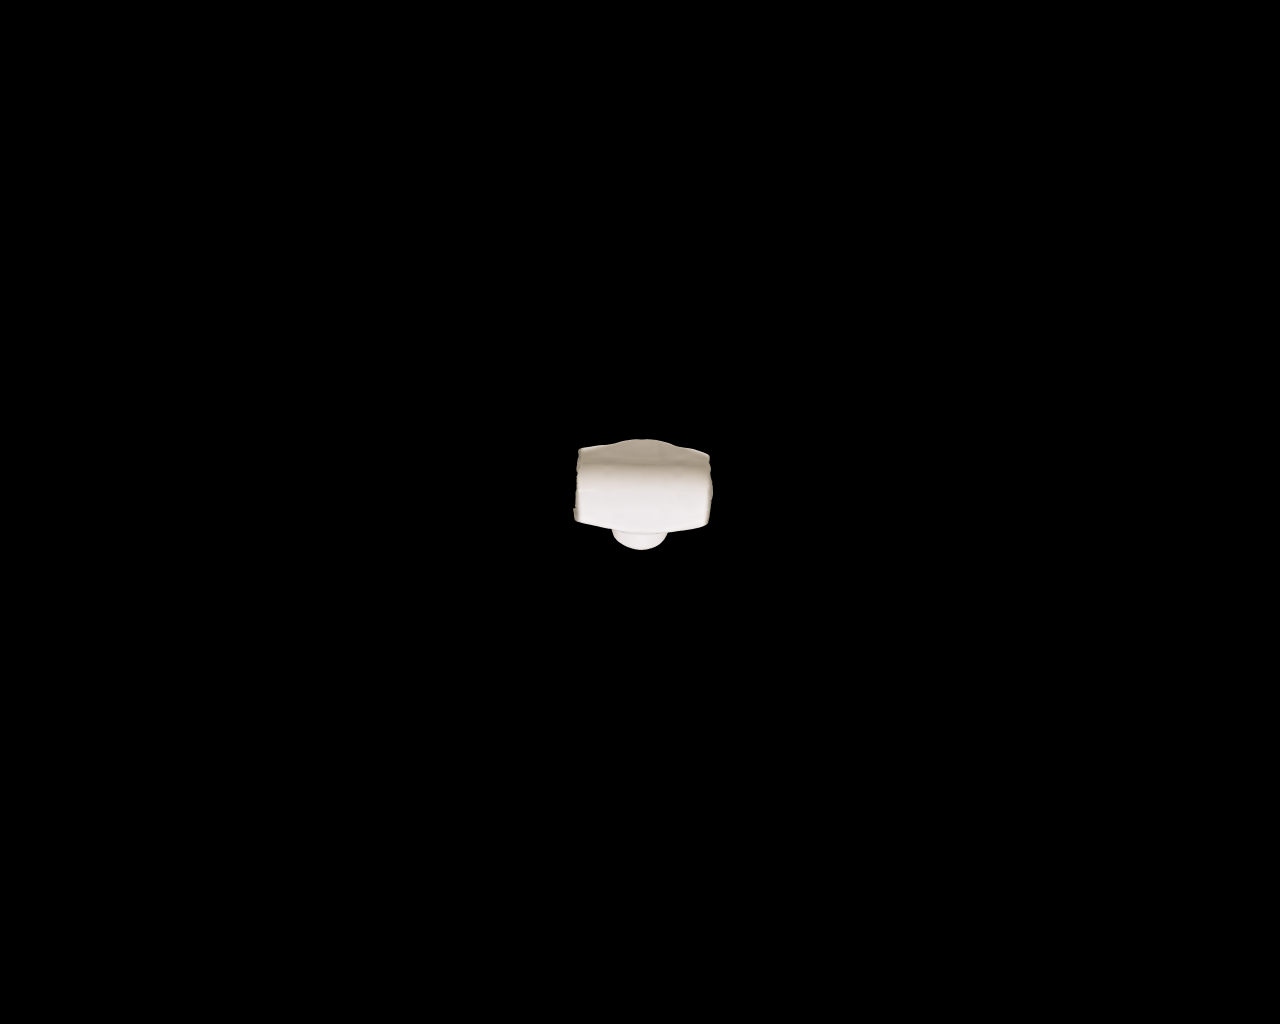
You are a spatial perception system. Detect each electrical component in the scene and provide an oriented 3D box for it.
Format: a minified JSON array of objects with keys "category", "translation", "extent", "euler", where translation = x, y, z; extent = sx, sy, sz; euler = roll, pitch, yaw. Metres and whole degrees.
[{"category":"electrical component","translation":[0.001,-0.003,0.650],"extent":[0.077,0.044,0.079],"euler":[2,-43,-2]}]
